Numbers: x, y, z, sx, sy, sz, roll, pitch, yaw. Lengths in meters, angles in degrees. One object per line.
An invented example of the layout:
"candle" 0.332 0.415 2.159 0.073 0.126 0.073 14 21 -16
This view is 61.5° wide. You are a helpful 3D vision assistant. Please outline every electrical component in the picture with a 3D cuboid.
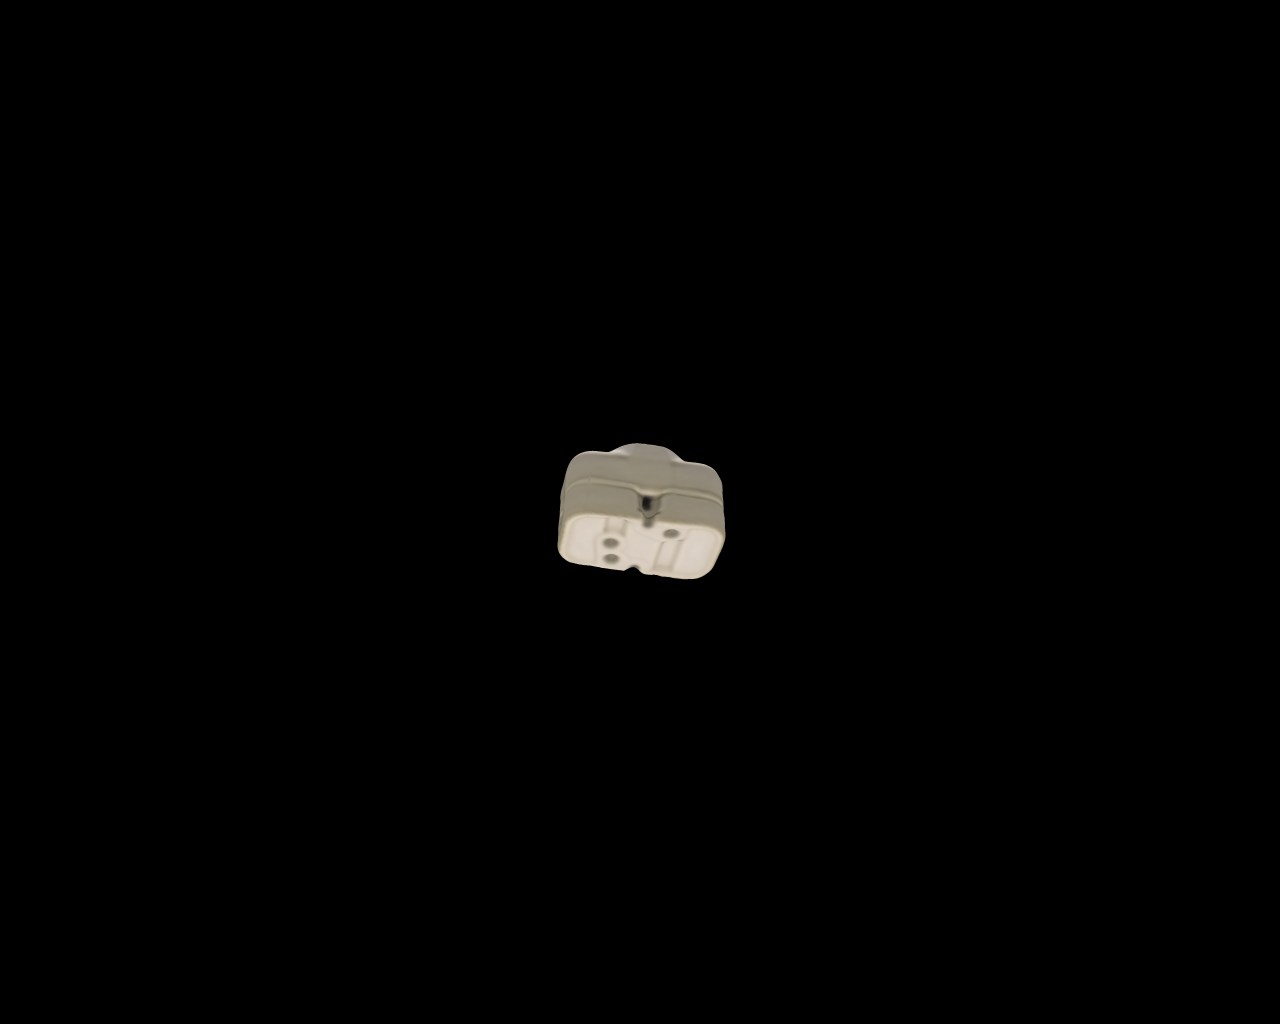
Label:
"electrical component" 0.001 -0.003 0.650 0.095 0.059 0.053 7 -39 -9
